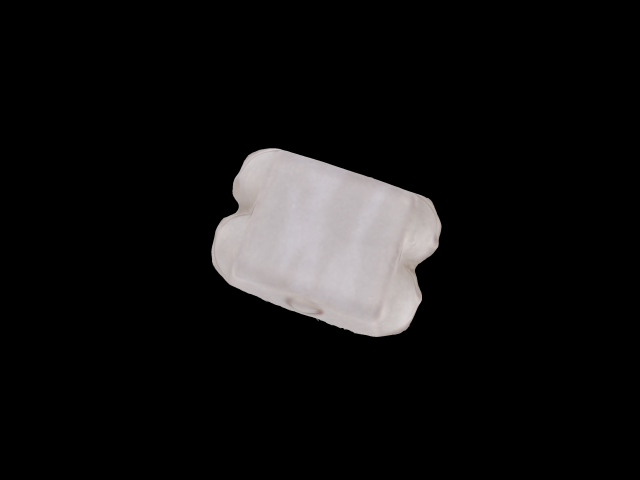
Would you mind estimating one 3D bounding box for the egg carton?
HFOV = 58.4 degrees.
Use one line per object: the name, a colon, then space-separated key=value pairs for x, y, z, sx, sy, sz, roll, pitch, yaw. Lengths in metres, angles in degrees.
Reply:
egg carton: x=0.004 y=0.001 z=0.400 sx=0.150 sy=0.069 sz=0.107 roll=18 pitch=79 yaw=4
